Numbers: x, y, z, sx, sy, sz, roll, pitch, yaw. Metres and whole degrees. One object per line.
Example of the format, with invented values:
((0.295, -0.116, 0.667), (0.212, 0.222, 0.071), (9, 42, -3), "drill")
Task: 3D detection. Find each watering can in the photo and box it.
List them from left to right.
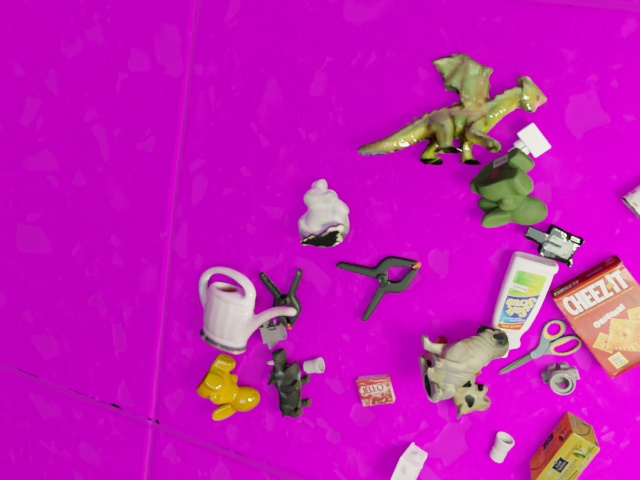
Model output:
((-0.215, 0.205, 1.379), (0.350, 0.104, 0.222), (22, 107, 34), "watering can")

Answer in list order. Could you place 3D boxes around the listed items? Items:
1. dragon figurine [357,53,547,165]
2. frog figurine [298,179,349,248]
((0.292, -0.299, 1.163), (0.410, 0.121, 0.244), (5, 84, 16), "dragon figurine")
((0.004, -0.065, 1.297), (0.136, 0.121, 0.163), (-31, 53, 29), "frog figurine")
